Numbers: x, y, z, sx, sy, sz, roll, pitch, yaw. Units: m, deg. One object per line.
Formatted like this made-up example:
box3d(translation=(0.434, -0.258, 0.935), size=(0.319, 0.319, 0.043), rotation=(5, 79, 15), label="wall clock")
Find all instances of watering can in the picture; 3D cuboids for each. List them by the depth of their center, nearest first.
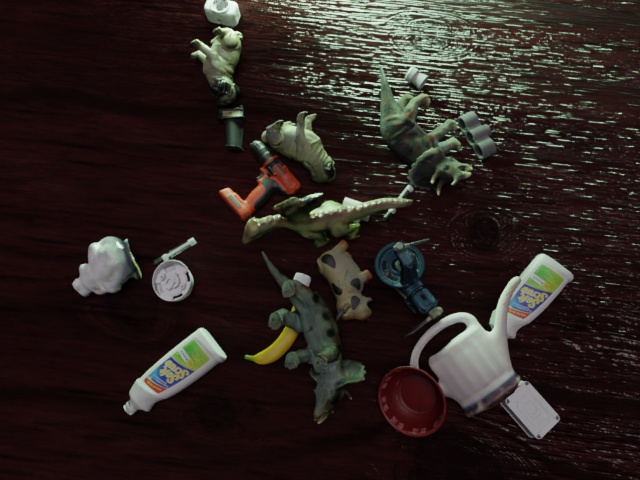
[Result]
box3d(translation=(0.380, 0.261, 1.204), size=(0.346, 0.103, 0.226), rotation=(-38, 75, 9), label="watering can")

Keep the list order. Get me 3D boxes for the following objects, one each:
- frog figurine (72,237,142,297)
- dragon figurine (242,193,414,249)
box3d(translation=(-0.541, 0.071, 1.281), size=(0.160, 0.122, 0.137), rotation=(-24, 95, -18), label="frog figurine")
box3d(translation=(0.004, -0.062, 1.230), size=(0.408, 0.242, 0.123), rotation=(-17, 79, 17), label="dragon figurine")
